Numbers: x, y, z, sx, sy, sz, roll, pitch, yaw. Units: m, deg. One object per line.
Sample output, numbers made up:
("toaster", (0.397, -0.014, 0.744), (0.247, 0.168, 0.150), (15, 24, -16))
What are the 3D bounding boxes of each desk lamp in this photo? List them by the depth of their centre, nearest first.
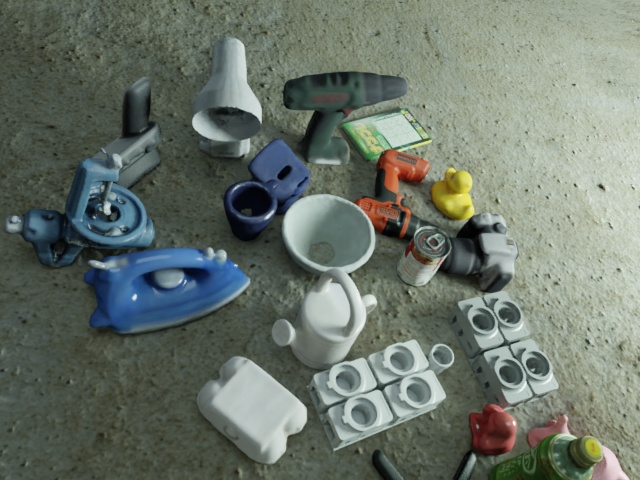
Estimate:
("desk lamp", (-0.174, -0.247, 1.058), (0.118, 0.213, 0.203), (2, 56, -13))

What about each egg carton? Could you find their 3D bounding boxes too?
("egg carton", (-0.099, 0.245, 0.828), (0.150, 0.069, 0.107), (36, 55, 11))

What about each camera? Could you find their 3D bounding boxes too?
("camera", (0.287, 0.014, 1.068), (0.137, 0.101, 0.143), (5, 55, -11))

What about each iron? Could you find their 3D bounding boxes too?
("iron", (-0.227, 0.053, 0.882), (0.259, 0.141, 0.118), (-10, 59, -20))

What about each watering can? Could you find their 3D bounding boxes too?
("watering can", (0.013, 0.119, 0.866), (0.100, 0.194, 0.173), (39, 56, 13))

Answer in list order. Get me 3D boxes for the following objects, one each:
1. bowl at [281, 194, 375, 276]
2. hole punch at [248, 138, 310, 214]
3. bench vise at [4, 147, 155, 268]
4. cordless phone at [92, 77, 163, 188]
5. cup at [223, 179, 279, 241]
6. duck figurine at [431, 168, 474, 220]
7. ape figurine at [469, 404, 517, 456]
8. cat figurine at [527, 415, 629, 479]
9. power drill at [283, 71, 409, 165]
("bowl", (0.009, 0.004, 1.019), (0.167, 0.074, 0.167), (7, 55, -10))
("hole punch", (-0.075, -0.121, 1.072), (0.101, 0.091, 0.109), (32, 55, 9))
("bench vise", (-0.358, -0.039, 0.862), (0.208, 0.219, 0.121), (-25, 65, -27))
("cordless phone", (-0.343, -0.189, 0.991), (0.094, 0.185, 0.148), (29, 54, 7))
("cup", (-0.118, -0.051, 1.011), (0.091, 0.095, 0.118), (36, 55, 11))
("duck figurine", (0.278, -0.098, 1.152), (0.078, 0.086, 0.104), (-20, 63, -25))
("ape figurine", (0.271, 0.290, 0.880), (0.076, 0.092, 0.078), (42, 57, 15))
("cat figurine", (0.397, 0.327, 0.871), (0.067, 0.117, 0.127), (-20, 63, -25))
("power drill", (0.036, -0.242, 1.112), (0.230, 0.208, 0.075), (1, 56, -13))
